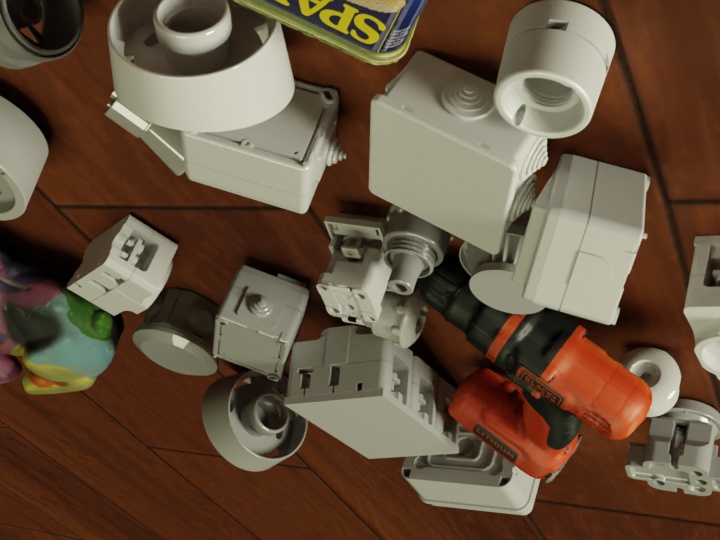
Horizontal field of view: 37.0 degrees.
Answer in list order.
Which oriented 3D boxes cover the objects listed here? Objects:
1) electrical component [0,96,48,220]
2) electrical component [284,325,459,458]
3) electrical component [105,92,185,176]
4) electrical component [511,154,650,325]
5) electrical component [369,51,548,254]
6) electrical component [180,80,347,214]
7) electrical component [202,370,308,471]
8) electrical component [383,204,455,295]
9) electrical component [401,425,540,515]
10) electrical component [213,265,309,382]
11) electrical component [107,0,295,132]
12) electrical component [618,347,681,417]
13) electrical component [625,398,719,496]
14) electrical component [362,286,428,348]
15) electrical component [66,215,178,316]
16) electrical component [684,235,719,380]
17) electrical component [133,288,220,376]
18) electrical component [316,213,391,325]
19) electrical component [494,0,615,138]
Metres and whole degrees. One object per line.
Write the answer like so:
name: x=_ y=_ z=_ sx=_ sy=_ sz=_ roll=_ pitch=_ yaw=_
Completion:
electrical component: x=-0.279 y=-0.092 z=0.778 sx=0.108 sy=0.060 sz=0.108 roll=15 pitch=151 yaw=9
electrical component: x=0.015 y=0.104 z=0.900 sx=0.089 sy=0.061 sz=0.150 roll=-9 pitch=151 yaw=26
electrical component: x=-0.132 y=-0.098 z=0.699 sx=0.065 sy=0.044 sz=0.044 roll=36 pitch=148 yaw=-17
electrical component: x=0.127 y=-0.023 z=0.618 sx=0.061 sy=0.096 sz=0.061 roll=16 pitch=122 yaw=7
electrical component: x=0.055 y=-0.067 z=0.609 sx=0.100 sy=0.048 sz=0.099 roll=28 pitch=153 yaw=15
electrical component: x=-0.054 y=-0.078 z=0.661 sx=0.096 sy=0.061 sz=0.061 roll=17 pitch=151 yaw=5
electrical component: x=-0.101 y=0.143 z=1.034 sx=0.099 sy=0.099 sz=0.064 roll=34 pitch=142 yaw=-24
electrical component: x=0.035 y=-0.014 z=0.715 sx=0.048 sy=0.062 sz=0.048 roll=15 pitch=151 yaw=9
electrical component: x=0.105 y=0.173 z=0.973 sx=0.113 sy=0.078 sz=0.057 roll=-2 pitch=142 yaw=34
electrical component: x=-0.079 y=0.038 z=0.873 sx=0.062 sy=0.061 sz=0.096 roll=21 pitch=151 yaw=1
electrical component: x=-0.087 y=-0.116 z=0.585 sx=0.099 sy=0.099 sz=0.064 roll=14 pitch=144 yaw=12
electrical component: x=0.215 y=0.089 z=0.798 sx=0.048 sy=0.048 sz=0.062 roll=6 pitch=155 yaw=24
electrical component: x=0.253 y=0.137 z=0.842 sx=0.078 sy=0.057 sz=0.058 roll=4 pitch=148 yaw=26
electrical component: x=0.018 y=0.030 z=0.819 sx=0.062 sy=0.048 sz=0.048 roll=17 pitch=152 yaw=19
electrical component: x=-0.194 y=0.000 z=0.891 sx=0.056 sy=0.050 sz=0.089 roll=34 pitch=149 yaw=-23
electrical component: x=0.279 y=0.027 z=0.633 sx=0.150 sy=0.061 sz=0.089 roll=-2 pitch=144 yaw=34
electrical component: x=-0.159 y=0.057 z=0.967 sx=0.080 sy=0.051 sz=0.080 roll=15 pitch=151 yaw=9
electrical component: x=0.000 y=0.000 z=0.759 sx=0.042 sy=0.063 sz=0.081 roll=7 pitch=148 yaw=20
electrical component: x=0.097 y=-0.100 z=0.545 sx=0.055 sy=0.047 sz=0.055 roll=15 pitch=151 yaw=9
